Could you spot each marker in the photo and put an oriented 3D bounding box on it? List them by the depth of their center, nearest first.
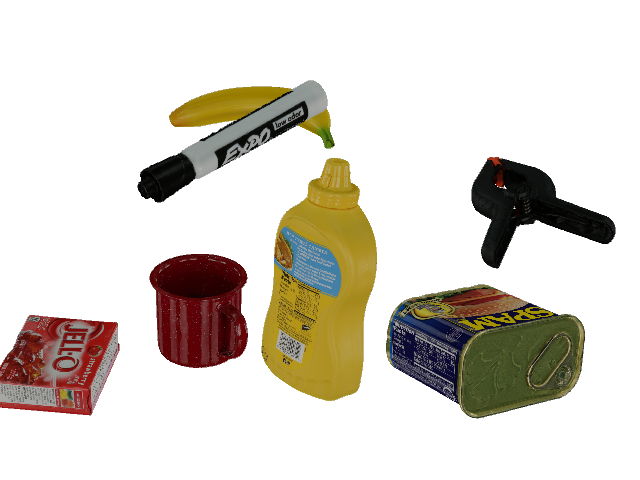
[{"bbox_3d":[-0.045,-0.053,0.561,0.120,0.020,0.020,-33,18,-31],"label":"marker"}]

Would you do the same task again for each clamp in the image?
[{"bbox_3d":[0.199,-0.032,0.995,0.120,0.039,0.171,-3,33,0],"label":"clamp"}]

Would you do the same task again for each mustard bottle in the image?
[{"bbox_3d":[0.001,0.026,0.866,0.058,0.192,0.096,-11,28,-39],"label":"mustard bottle"}]

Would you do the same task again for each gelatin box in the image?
[{"bbox_3d":[-0.200,0.094,0.819,0.073,0.030,0.089,5,30,3],"label":"gelatin box"}]

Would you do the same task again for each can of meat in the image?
[{"bbox_3d":[0.106,0.068,0.698,0.101,0.057,0.084,-8,17,-31],"label":"can of meat"}]

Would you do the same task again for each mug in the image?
[{"bbox_3d":[-0.109,0.074,1.028,0.093,0.081,0.117,-22,35,-39],"label":"mug"}]

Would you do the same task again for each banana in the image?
[{"bbox_3d":[-0.070,-0.145,1.194,0.198,0.037,0.069,8,42,18],"label":"banana"}]
